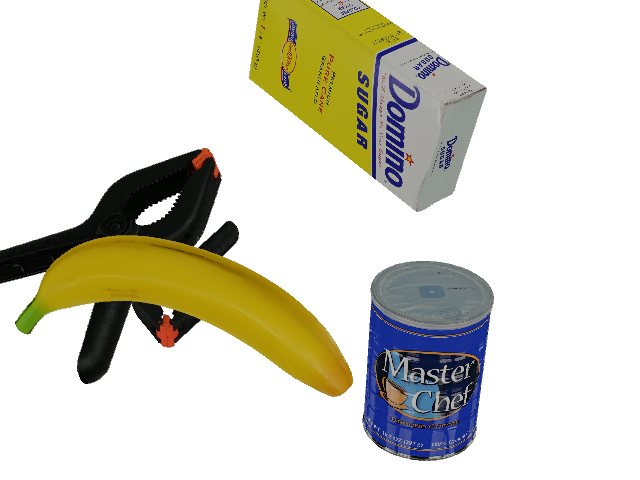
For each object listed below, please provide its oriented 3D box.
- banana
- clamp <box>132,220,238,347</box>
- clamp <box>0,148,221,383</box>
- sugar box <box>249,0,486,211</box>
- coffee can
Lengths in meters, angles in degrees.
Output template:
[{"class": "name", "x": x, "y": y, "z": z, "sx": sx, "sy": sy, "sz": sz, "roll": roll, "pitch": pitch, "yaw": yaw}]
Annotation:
[{"class": "banana", "x": -0.074, "y": 0.036, "z": 0.604, "sx": 0.198, "sy": 0.070, "sz": 0.037, "roll": 12, "pitch": 25, "yaw": 7}, {"class": "clamp", "x": -0.154, "y": 0.034, "z": 1.061, "sx": 0.120, "sy": 0.039, "sz": 0.171, "roll": 1, "pitch": 37, "yaw": 10}, {"class": "clamp", "x": -0.165, "y": -0.001, "z": 0.837, "sx": 0.165, "sy": 0.209, "sz": 0.036, "roll": 26, "pitch": -28, "yaw": 30}, {"class": "sugar box", "x": 0.026, "y": -0.107, "z": 0.732, "sx": 0.048, "sy": 0.093, "sz": 0.176, "roll": -26, "pitch": 54, "yaw": -33}, {"class": "coffee can", "x": 0.091, "y": 0.103, "z": 0.922, "sx": 0.103, "sy": 0.140, "sz": 0.103, "roll": 2, "pitch": 28, "yaw": -1}]
